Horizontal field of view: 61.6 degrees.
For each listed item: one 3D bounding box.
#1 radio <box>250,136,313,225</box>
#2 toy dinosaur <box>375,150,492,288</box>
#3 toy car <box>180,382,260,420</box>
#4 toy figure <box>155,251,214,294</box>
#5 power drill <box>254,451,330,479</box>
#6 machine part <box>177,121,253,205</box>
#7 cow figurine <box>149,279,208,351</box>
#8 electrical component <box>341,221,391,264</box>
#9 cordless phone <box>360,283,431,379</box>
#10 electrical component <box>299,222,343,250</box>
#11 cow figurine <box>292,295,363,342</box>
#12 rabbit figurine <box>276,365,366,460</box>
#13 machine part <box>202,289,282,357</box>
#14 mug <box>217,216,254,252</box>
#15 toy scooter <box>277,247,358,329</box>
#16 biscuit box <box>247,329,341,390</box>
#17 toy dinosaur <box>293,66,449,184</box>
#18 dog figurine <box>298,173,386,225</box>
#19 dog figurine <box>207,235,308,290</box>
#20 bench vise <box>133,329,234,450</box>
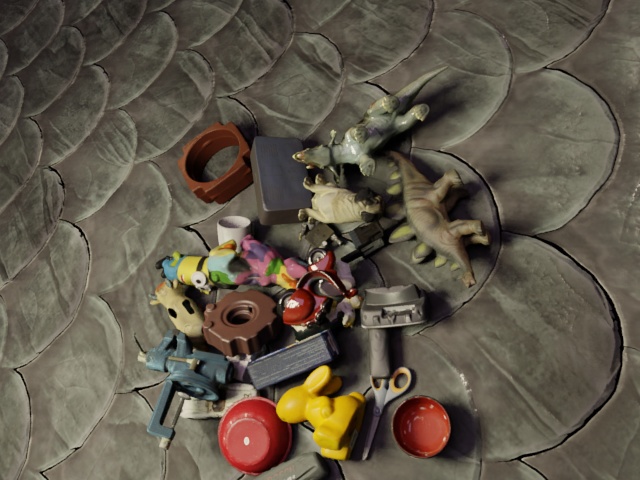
[{"bbox_3d":[-0.097,-0.152,1.354,0.131,0.073,0.229,-3,62,-16],"label":"radio"},{"bbox_3d":[0.233,-0.073,1.187,0.199,0.105,0.472,-27,47,14],"label":"toy dinosaur"},{"bbox_3d":[-0.227,0.360,1.198,0.202,0.056,0.073,-8,63,19],"label":"toy car"},{"bbox_3d":[-0.332,0.075,1.370,0.180,0.082,0.089,11,72,30],"label":"toy figure"},{"bbox_3d":[-0.058,0.538,1.032,0.232,0.085,0.207,-37,49,0],"label":"power drill"},{"bbox_3d":[-0.277,-0.212,1.485,0.201,0.087,0.201,-37,56,5],"label":"machine part"},{"bbox_3d":[-0.333,0.172,1.295,0.085,0.127,0.195,-40,59,-3],"label":"cow figurine"},{"bbox_3d":[0.097,0.008,1.223,0.119,0.074,0.048,-31,57,10],"label":"electrical component"},{"bbox_3d":[0.157,0.189,1.104,0.147,0.088,0.184,-8,67,19],"label":"cordless phone"},{"bbox_3d":[-0.003,-0.005,1.288,0.078,0.045,0.102,-42,57,1],"label":"electrical component"},{"bbox_3d":[0.018,0.174,1.177,0.167,0.068,0.098,-15,66,20],"label":"cow figurine"},{"bbox_3d":[-0.004,0.336,1.077,0.173,0.121,0.162,8,64,27],"label":"rabbit figurine"},{"bbox_3d":[-0.177,0.183,1.219,0.179,0.055,0.179,-4,35,3],"label":"machine part"},{"bbox_3d":[-0.208,-0.001,1.348,0.081,0.109,0.107,17,116,25],"label":"mug"},{"bbox_3d":[0.001,0.115,1.125,0.135,0.075,0.184,30,86,24],"label":"toy scooter"},{"bbox_3d":[-0.059,0.255,1.146,0.203,0.059,0.063,-26,83,21],"label":"biscuit box"},{"bbox_3d":[0.129,-0.268,1.294,0.405,0.131,0.192,-39,21,-9],"label":"toy dinosaur"},{"bbox_3d":[0.068,-0.078,1.234,0.191,0.172,0.121,11,106,18],"label":"dog figurine"},{"bbox_3d":[-0.127,0.075,1.237,0.219,0.191,0.108,23,119,33],"label":"dog figurine"},{"bbox_3d":[-0.307,0.313,1.136,0.224,0.128,0.240,14,58,2],"label":"bench vise"}]
